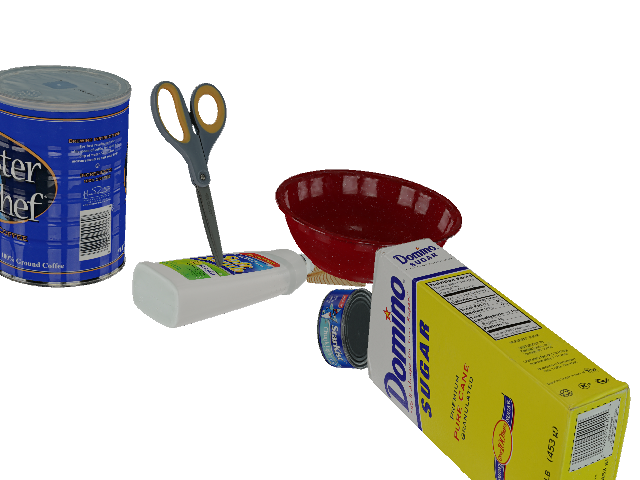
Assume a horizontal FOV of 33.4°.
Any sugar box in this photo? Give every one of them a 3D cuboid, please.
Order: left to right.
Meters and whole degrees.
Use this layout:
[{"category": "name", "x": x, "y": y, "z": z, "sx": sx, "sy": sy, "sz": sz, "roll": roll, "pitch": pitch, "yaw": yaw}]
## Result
[{"category": "sugar box", "x": 0.087, "y": 0.077, "z": 0.583, "sx": 0.048, "sy": 0.093, "sz": 0.176, "roll": -13, "pitch": 30, "yaw": -29}]

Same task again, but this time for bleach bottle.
[{"category": "bleach bottle", "x": -0.114, "y": 0.049, "z": 1.397, "sx": 0.250, "sy": 0.068, "sz": 0.103, "roll": -13, "pitch": 28, "yaw": -42}]

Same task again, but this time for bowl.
[{"category": "bowl", "x": 0.038, "y": -0.007, "z": 0.920, "sx": 0.162, "sy": 0.055, "sz": 0.162, "roll": 6, "pitch": 24, "yaw": -3}]

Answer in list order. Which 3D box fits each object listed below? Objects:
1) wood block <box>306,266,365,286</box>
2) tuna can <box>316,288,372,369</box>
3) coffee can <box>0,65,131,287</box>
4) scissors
[{"category": "wood block", "x": 0.032, "y": -0.016, "z": 1.649, "sx": 0.091, "sy": 0.090, "sz": 0.206, "roll": 4, "pitch": 25, "yaw": 2}, {"category": "tuna can", "x": 0.031, "y": 0.093, "z": 1.135, "sx": 0.034, "sy": 0.086, "sz": 0.086, "roll": -1, "pitch": -1, "yaw": 30}, {"category": "coffee can", "x": -0.195, "y": -0.050, "z": 0.795, "sx": 0.103, "sy": 0.140, "sz": 0.103, "roll": 5, "pitch": 22, "yaw": -2}, {"category": "scissors", "x": -0.117, "y": -0.082, "z": 1.142, "sx": 0.096, "sy": 0.202, "sz": 0.016, "roll": -32, "pitch": 13, "yaw": -35}]
